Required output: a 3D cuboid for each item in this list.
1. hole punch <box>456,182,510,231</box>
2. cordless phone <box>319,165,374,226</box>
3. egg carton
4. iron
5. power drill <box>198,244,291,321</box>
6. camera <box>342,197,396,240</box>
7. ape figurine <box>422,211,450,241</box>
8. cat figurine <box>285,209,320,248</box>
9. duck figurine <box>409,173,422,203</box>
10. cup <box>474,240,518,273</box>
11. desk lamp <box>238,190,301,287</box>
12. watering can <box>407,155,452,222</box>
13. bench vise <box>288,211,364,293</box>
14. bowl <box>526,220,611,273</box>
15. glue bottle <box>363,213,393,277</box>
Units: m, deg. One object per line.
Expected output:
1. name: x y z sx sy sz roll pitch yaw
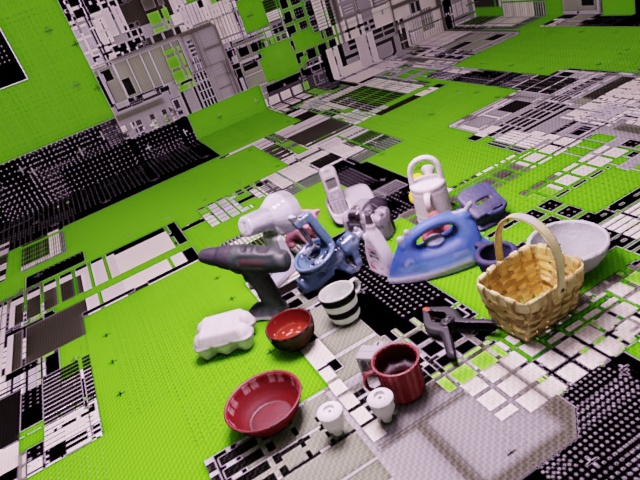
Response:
1. hole punch: 0.428 -0.091 1.500 0.109 0.091 0.100 -26 28 -13
2. cordless phone: 0.080 -0.149 1.725 0.147 0.185 0.094 -24 28 -9
3. egg carton: -0.226 0.224 1.370 0.150 0.069 0.107 -16 28 6
4. iron: 0.269 0.005 1.372 0.258 0.142 0.118 -20 28 -1
5. power drill: -0.167 0.098 1.410 0.229 0.209 0.075 -9 29 19
6. camera: 0.151 -0.075 1.637 0.142 0.101 0.137 4 36 38
7. ape figurine: 0.298 -0.031 1.473 0.077 0.092 0.076 -5 31 26
8. cat figurine: -0.056 -0.046 1.699 0.127 0.118 0.067 -9 29 19
9. duck figurine: 0.300 -0.157 1.706 0.078 0.086 0.104 -28 29 -16
10. cup: 0.383 0.057 1.256 0.092 0.095 0.117 -27 28 -14
11. desk lamp: -0.132 -0.004 1.568 0.117 0.214 0.204 5 36 38
12. watering can: 0.295 -0.146 1.573 0.101 0.194 0.172 -20 28 -1
13. bench vise: 0.006 0.003 1.460 0.208 0.220 0.121 -37 32 -30
14. bowl: 0.534 0.029 1.232 0.167 0.075 0.167 -15 28 8
15. glue bottle: 0.137 0.008 1.417 0.037 0.173 0.077 -36 32 -29
